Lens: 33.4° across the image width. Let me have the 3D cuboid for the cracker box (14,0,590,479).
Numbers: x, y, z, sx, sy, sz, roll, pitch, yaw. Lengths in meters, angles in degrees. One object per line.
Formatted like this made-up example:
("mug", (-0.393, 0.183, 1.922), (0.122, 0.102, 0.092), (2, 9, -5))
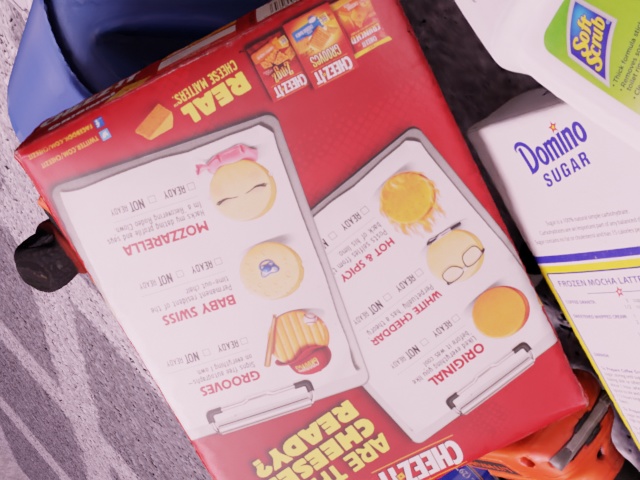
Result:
("cracker box", (-0.004, 0.009, 0.469), (0.213, 0.164, 0.072), (62, -174, -18))

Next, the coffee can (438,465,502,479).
("coffee can", (0.049, 0.204, 0.697), (0.103, 0.140, 0.103), (39, 151, 27))

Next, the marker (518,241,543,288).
("marker", (0.096, 0.025, 0.536), (0.020, 0.020, 0.121), (46, 154, 15))

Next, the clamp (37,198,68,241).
("clamp", (-0.079, 0.040, 0.638), (0.210, 0.036, 0.165), (37, 150, 3))

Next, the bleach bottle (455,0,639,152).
("bleach bottle", (0.126, -0.066, 0.307), (0.251, 0.067, 0.103), (40, 119, 35))

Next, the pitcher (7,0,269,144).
("pitcher", (-0.099, -0.096, 0.607), (0.243, 0.144, 0.149), (-14, 98, 66))

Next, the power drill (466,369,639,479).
("power drill", (0.141, 0.149, 0.552), (0.187, 0.057, 0.185), (47, 155, -13))

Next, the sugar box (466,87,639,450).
("sugar box", (0.138, 0.016, 0.426), (0.093, 0.048, 0.176), (-9, 111, 61))
